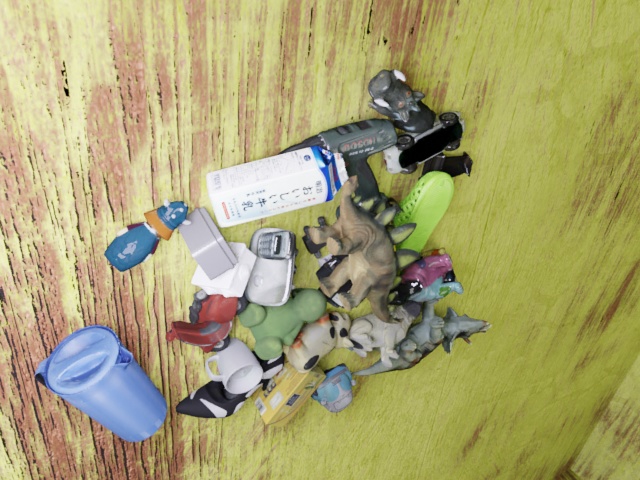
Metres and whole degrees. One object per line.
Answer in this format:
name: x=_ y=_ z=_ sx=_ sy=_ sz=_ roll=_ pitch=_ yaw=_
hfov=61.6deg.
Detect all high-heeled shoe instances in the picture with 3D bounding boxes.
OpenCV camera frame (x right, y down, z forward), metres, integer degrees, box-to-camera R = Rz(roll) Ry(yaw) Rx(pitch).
high-heeled shoe: x=-0.189 y=0.299 z=1.175 sx=0.249 sy=0.086 sz=0.145 roll=-8 pitch=122 yaw=-36

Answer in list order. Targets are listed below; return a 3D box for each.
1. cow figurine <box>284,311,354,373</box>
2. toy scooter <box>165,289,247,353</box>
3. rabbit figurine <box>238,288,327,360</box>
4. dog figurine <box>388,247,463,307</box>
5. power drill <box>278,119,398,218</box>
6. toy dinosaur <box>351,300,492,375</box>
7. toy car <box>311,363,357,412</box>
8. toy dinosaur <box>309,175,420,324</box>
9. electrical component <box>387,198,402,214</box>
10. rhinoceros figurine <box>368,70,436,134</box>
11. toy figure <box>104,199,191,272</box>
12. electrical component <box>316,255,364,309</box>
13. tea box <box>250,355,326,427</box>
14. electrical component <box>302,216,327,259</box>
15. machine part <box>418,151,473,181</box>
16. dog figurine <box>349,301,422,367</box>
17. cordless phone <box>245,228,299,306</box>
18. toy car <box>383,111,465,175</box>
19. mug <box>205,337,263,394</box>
cow figurine: x=0.005 y=0.229 z=1.233 sx=0.195 sy=0.086 sz=0.127 roll=-36 pitch=116 yaw=-39
toy scooter: x=-0.225 y=0.152 z=1.045 sx=0.135 sy=0.075 sz=0.183 roll=3 pitch=124 yaw=-35
rabbit figurine: x=-0.052 y=0.156 z=1.107 sx=0.170 sy=0.121 sz=0.159 roll=-26 pitch=175 yaw=21
dog figurine: x=0.221 y=0.102 z=1.301 sx=0.219 sy=0.191 sz=0.108 roll=-18 pitch=97 yaw=8
power drill: x=0.045 y=-0.125 z=1.032 sx=0.232 sy=0.086 sz=0.207 roll=-25 pitch=126 yaw=-7
toy dinosaur: x=0.259 y=0.285 z=1.463 sx=0.405 sy=0.131 sz=0.191 roll=-28 pitch=134 yaw=-7
toy car: x=0.028 y=0.377 z=1.335 sx=0.109 sy=0.103 sz=0.161 roll=-26 pitch=168 yaw=-24
toy dinosaur: x=0.100 y=0.049 z=1.045 sx=0.198 sy=0.105 sz=0.470 roll=-31 pitch=139 yaw=-18
electrical component: x=0.125 y=-0.051 z=1.160 sx=0.102 sy=0.045 sz=0.078 roll=-22 pitch=130 yaw=-21
rhinoceros figurine: x=0.146 y=-0.249 z=0.984 sx=0.073 sy=0.112 sz=0.190 roll=-52 pitch=143 yaw=11
toy figure: x=-0.284 y=-0.013 z=0.890 sx=0.154 sy=0.058 sz=0.064 roll=-41 pitch=142 yaw=-9
electrical component: x=0.059 y=0.079 z=1.139 sx=0.134 sy=0.058 sz=0.114 roll=-47 pitch=128 yaw=1
tea box: x=-0.077 y=0.346 z=1.275 sx=0.169 sy=0.098 sz=0.068 roll=-50 pitch=135 yaw=8
electrical component: x=-0.002 y=-0.003 z=1.122 sx=0.063 sy=0.021 sz=0.093 roll=-33 pitch=134 yaw=-12
machine part: x=0.283 y=-0.165 z=1.195 sx=0.139 sy=0.039 sz=0.084 roll=-8 pitch=120 yaw=-29
dog figurine: x=0.155 y=0.196 z=1.351 sx=0.190 sy=0.172 sz=0.121 roll=-64 pitch=-177 yaw=-29
cordless phone: x=-0.075 y=0.050 z=0.972 sx=0.089 sy=0.184 sz=0.146 roll=8 pitch=85 yaw=-18
toy car: x=0.218 y=-0.201 z=1.110 sx=0.202 sy=0.056 sz=0.073 roll=-29 pitch=128 yaw=-16
mug: x=-0.188 y=0.258 z=1.123 sx=0.109 sy=0.107 sz=0.080 roll=-5 pitch=123 yaw=-28
